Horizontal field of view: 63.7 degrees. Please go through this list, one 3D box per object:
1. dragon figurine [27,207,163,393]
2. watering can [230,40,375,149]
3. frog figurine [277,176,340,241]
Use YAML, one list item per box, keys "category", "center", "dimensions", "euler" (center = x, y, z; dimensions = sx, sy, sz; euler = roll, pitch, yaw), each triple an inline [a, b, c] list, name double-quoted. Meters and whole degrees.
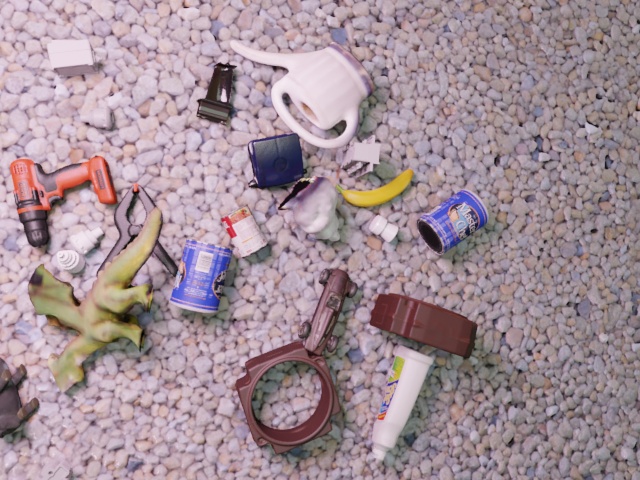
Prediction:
- category: "dragon figurine"
  center: [-0.449, 0.112, 1.008]
  dimensions: [0.242, 0.406, 0.123]
  euler: [10, 11, -9]
- category: "watering can"
  center: [-0.024, -0.370, 1.169]
  dimensions: [0.226, 0.348, 0.103]
  euler: [-40, -2, -13]
- category: "frog figurine"
  center: [0.003, -0.057, 1.133]
  dimensions: [0.121, 0.158, 0.140]
  euler: [-32, 22, 25]
